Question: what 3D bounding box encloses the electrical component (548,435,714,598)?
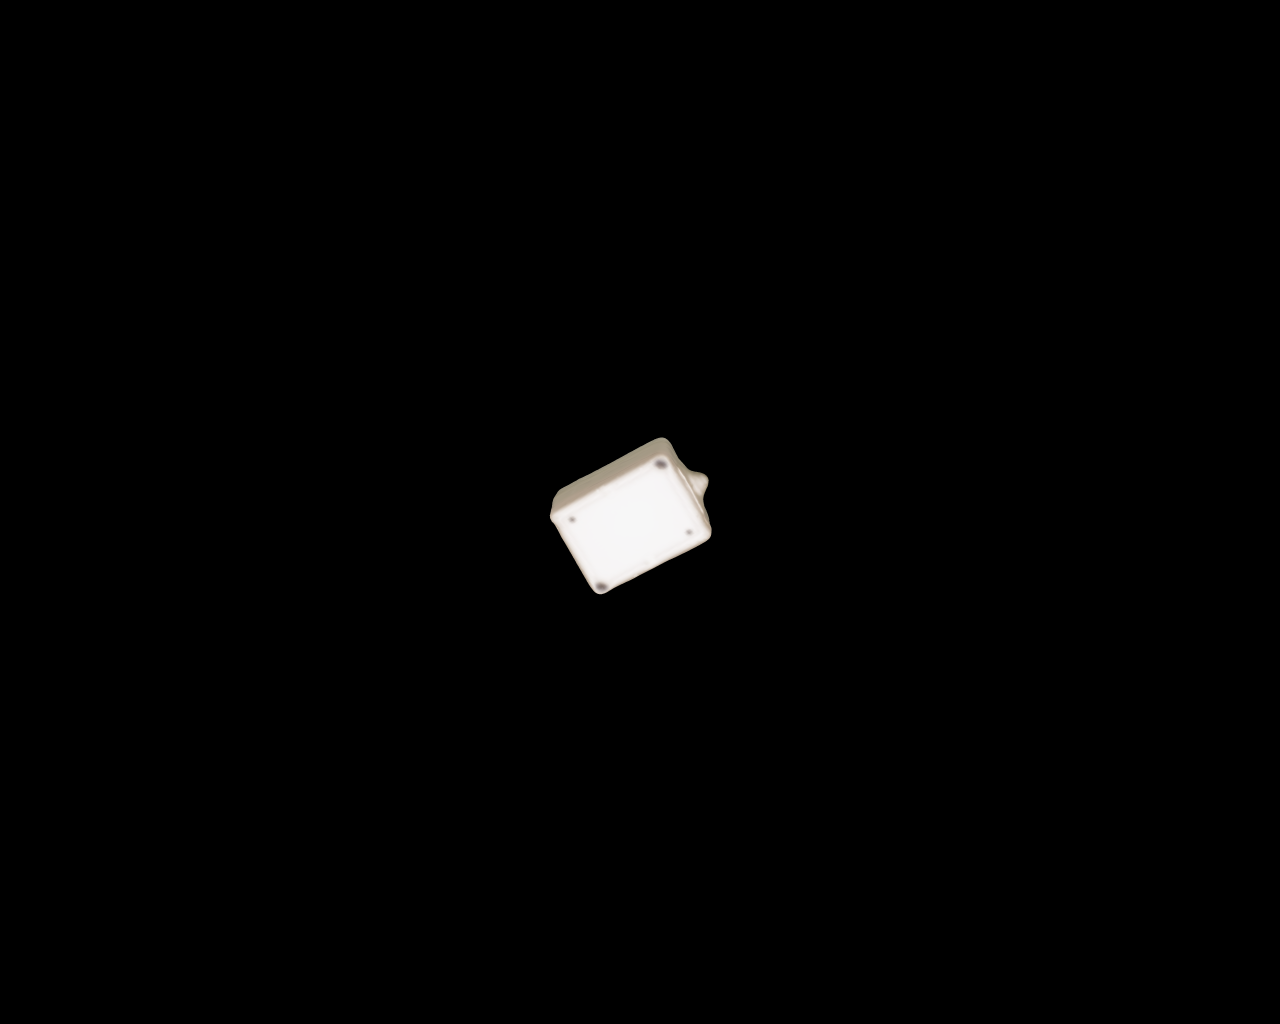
[{"bbox_3d":[0.001,-0.003,0.650,0.096,0.061,0.061,-27,14,7],"label":"electrical component"}]
